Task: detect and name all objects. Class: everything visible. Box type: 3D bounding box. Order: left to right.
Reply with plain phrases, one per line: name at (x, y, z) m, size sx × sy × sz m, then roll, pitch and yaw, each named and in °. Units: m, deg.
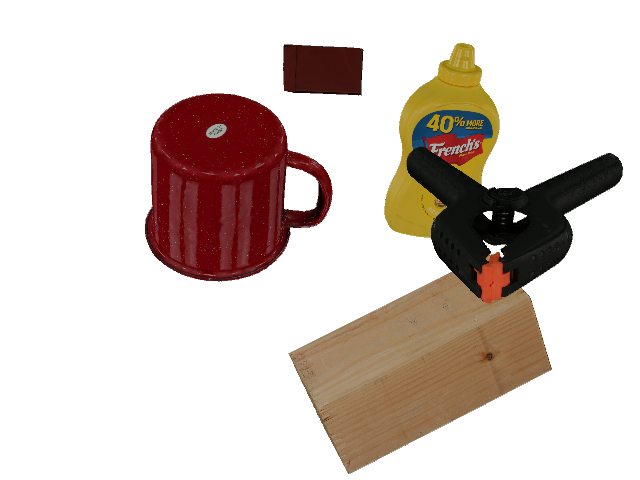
mug at (-0.051, -0.034, 0.656) m, size 0.117 × 0.081 × 0.093 m, roll 8°, pitch 45°, yaw 2°
foam brick at (0.002, -0.186, 1.164) m, size 0.078 × 0.051 × 0.053 m, roll 0°, pitch 11°, yaw -16°
wood block at (0.089, 0.110, 0.962) m, size 0.206 × 0.091 × 0.090 m, roll -26°, pitch 31°, yaw -5°
mustard bottle at (0.123, -0.097, 1.036) m, size 0.096 × 0.192 × 0.058 m, roll 3°, pitch 28°, yaw -9°
clamp at (0.121, -0.020, 0.760) m, size 0.165 × 0.036 × 0.209 m, roll 6°, pitch 28°, yaw 19°
